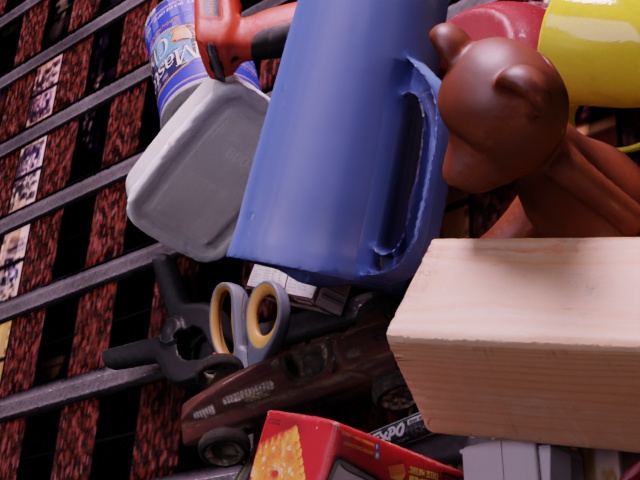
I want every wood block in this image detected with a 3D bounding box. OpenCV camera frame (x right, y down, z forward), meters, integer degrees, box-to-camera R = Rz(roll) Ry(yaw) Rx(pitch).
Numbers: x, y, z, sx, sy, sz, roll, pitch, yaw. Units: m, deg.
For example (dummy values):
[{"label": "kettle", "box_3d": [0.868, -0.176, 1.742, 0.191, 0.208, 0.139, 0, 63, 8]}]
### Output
[{"label": "wood block", "box_3d": [0.156, 0.059, 0.610, 0.206, 0.091, 0.090, 0, 41, 32]}]

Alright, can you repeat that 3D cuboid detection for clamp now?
[{"label": "clamp", "box_3d": [-0.126, 0.077, 0.973, 0.172, 0.039, 0.120, 12, 82, 41]}]

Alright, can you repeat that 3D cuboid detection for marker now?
[{"label": "marker", "box_3d": [0.053, 0.142, 0.772, 0.121, 0.020, 0.020, -29, 50, 31]}]

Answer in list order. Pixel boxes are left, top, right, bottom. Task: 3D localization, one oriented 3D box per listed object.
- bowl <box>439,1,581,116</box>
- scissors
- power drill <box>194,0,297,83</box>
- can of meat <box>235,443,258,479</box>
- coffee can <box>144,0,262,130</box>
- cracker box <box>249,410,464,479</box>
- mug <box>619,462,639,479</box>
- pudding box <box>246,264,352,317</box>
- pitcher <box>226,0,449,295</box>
[{"label": "bowl", "box_3d": [0.123, -0.125, 0.822, 0.162, 0.055, 0.162, -23, 54, 35]}, {"label": "scissors", "box_3d": [-0.047, 0.120, 0.858, 0.096, 0.016, 0.202, -33, 60, 35]}, {"label": "power drill", "box_3d": [-0.012, -0.211, 0.908, 0.188, 0.057, 0.184, -8, 57, 7]}, {"label": "can of meat", "box_3d": [-0.026, 0.211, 0.785, 0.084, 0.057, 0.102, 26, 88, 48]}, {"label": "coffee can", "box_3d": [-0.113, -0.161, 1.043, 0.103, 0.102, 0.140, -38, 46, 24]}, {"label": "cracker box", "box_3d": [0.014, 0.230, 0.653, 0.072, 0.164, 0.213, 1, 69, 47]}, {"label": "mug", "box_3d": [0.198, 0.164, 0.566, 0.117, 0.081, 0.093, -7, 64, 43]}, {"label": "pudding box", "box_3d": [-0.006, 0.001, 0.895, 0.090, 0.039, 0.113, 8, 73, 48]}, {"label": "pitcher", "box_3d": [0.028, -0.084, 0.774, 0.149, 0.145, 0.243, 12, 87, 7]}]
